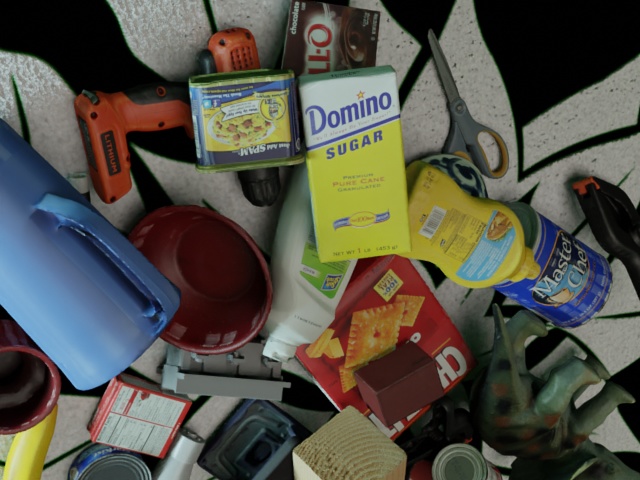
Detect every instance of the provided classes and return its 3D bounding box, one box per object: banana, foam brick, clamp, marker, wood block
[{"bbox_3d":[-0.299,0.259,1.110,0.069,0.037,0.198,-28,128,-48],"label":"banana"},{"bbox_3d":[0.086,0.156,1.155,0.078,0.053,0.051,-26,121,-14],"label":"foam brick"},{"bbox_3d":[0.375,0.007,1.288,0.209,0.036,0.164,40,46,-26],"label":"clamp"},{"bbox_3d":[-0.230,-0.006,1.043,0.020,0.020,0.121,-10,114,-22],"label":"marker"},{"bbox_3d":[0.032,0.293,1.195,0.090,0.091,0.206,-34,145,-27],"label":"wood block"},{"bbox_3d":[0.131,0.238,1.264,0.120,0.039,0.171,-40,152,9],"label":"clamp"}]

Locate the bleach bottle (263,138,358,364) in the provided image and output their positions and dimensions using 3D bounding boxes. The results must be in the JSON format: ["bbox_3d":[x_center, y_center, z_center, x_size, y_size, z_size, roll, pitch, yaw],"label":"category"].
[{"bbox_3d":[-0.007,0.001,1.086,0.102,0.068,0.251,24,83,-25],"label":"bleach bottle"}]

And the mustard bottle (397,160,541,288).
[{"bbox_3d":[0.155,-0.003,1.114,0.191,0.058,0.096,26,99,-24],"label":"mustard bottle"}]

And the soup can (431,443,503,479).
[{"bbox_3d":[0.176,0.284,1.270,0.068,0.069,0.102,-46,151,-3],"label":"soup can"}]

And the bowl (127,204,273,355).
[{"bbox_3d":[-0.115,0.032,1.065,0.162,0.055,0.162,7,114,16],"label":"bowl"}]

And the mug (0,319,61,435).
[{"bbox_3d":[-0.311,0.120,1.018,0.093,0.082,0.117,-49,122,0],"label":"mug"}]

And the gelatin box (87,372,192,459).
[{"bbox_3d":[-0.192,0.186,1.133,0.089,0.030,0.073,22,101,-31],"label":"gelatin box"}]

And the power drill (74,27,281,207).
[{"bbox_3d":[-0.131,-0.097,1.033,0.187,0.057,0.184,-20,114,-21],"label":"power drill"}]

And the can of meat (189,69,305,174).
[{"bbox_3d":[-0.069,-0.111,0.983,0.102,0.057,0.084,-7,107,-7],"label":"can of meat"}]

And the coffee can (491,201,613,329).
[{"bbox_3d":[0.257,0.031,1.241,0.140,0.103,0.103,29,96,-32],"label":"coffee can"}]

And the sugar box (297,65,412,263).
[{"bbox_3d":[0.034,-0.071,1.011,0.093,0.048,0.176,-8,111,-2],"label":"sugar box"}]

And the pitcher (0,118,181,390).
[{"bbox_3d":[-0.242,0.008,0.959,0.149,0.145,0.242,-37,112,6],"label":"pitcher"}]

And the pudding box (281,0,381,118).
[{"bbox_3d":[0.007,-0.172,1.040,0.090,0.039,0.113,7,80,-7],"label":"pudding box"}]

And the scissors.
[{"bbox_3d":[0.141,-0.128,1.173,0.096,0.016,0.201,-45,122,-3],"label":"scissors"}]

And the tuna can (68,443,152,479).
[{"bbox_3d":[-0.226,0.259,1.143,0.086,0.034,0.086,-9,113,-23],"label":"tuna can"}]

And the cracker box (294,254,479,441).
[{"bbox_3d":[0.062,0.114,1.200,0.164,0.072,0.213,-40,122,-6],"label":"cracker box"}]
